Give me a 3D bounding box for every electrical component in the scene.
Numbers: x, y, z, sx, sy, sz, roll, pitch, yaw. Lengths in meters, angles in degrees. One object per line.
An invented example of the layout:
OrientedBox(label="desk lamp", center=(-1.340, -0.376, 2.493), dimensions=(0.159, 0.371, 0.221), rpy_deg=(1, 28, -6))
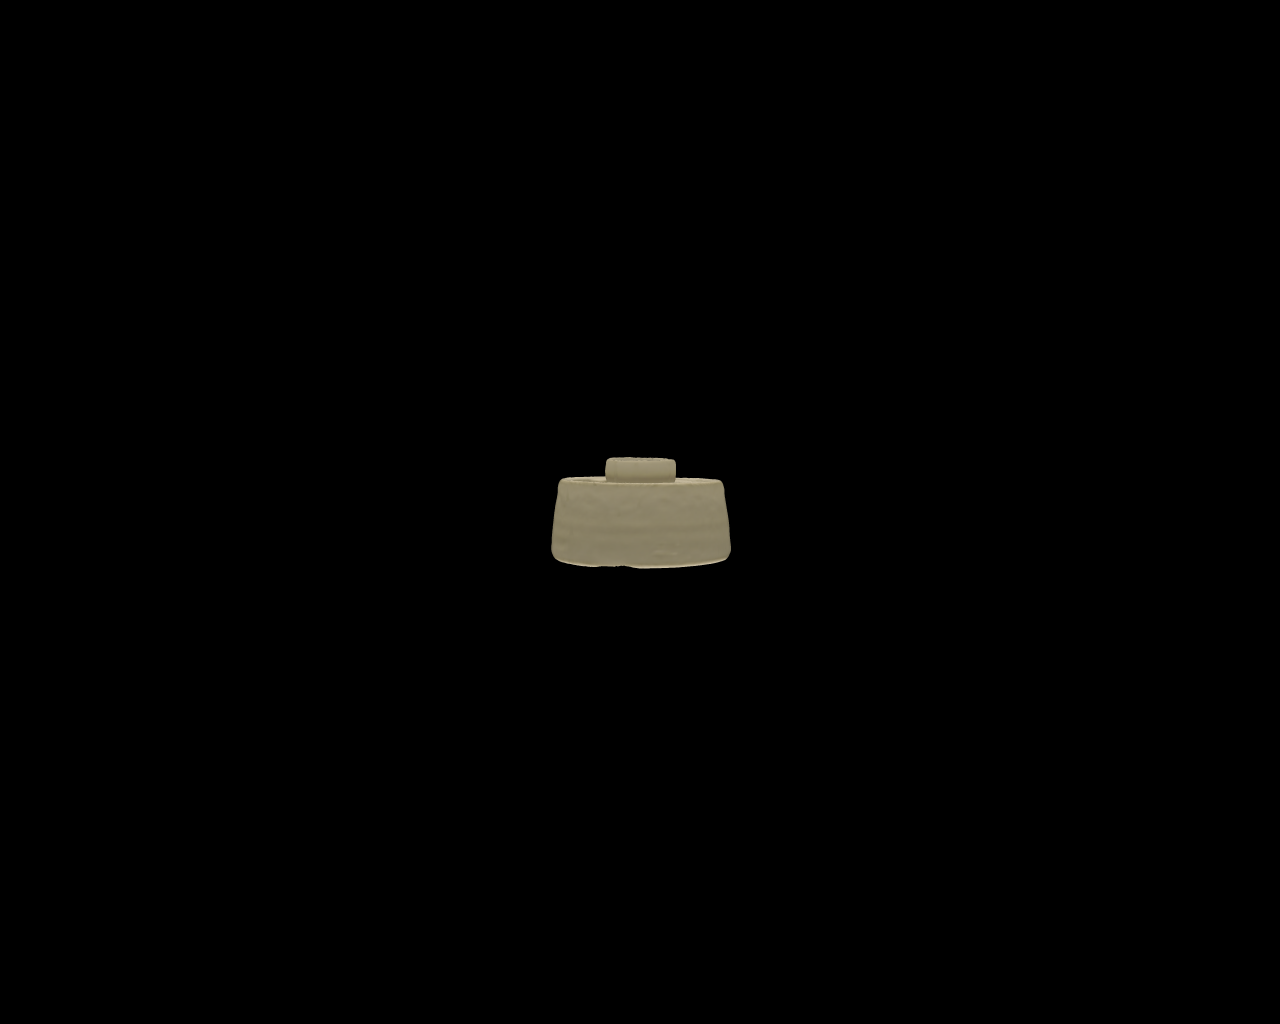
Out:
OrientedBox(label="electrical component", center=(0.001, -0.003, 0.650), dimensions=(0.108, 0.060, 0.108), rpy_deg=(0, 4, 0))
